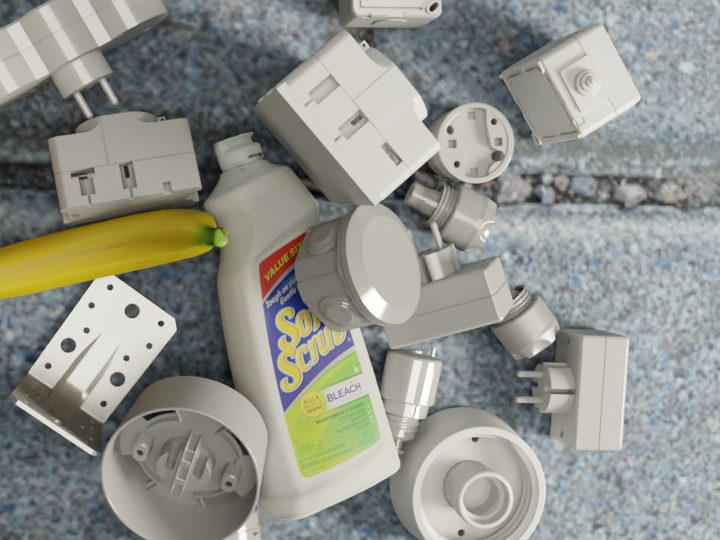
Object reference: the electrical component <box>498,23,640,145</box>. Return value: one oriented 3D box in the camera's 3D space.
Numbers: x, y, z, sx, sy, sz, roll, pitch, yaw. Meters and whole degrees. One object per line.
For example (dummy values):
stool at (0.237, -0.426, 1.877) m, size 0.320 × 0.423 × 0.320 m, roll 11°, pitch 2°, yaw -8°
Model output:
electrical component at (0.150, -0.130, 0.750) m, size 0.061 × 0.096 × 0.061 m, roll -32°, pitch 99°, yaw -9°

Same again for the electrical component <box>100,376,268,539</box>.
electrical component at (-0.108, 0.118, 0.675) m, size 0.099 × 0.064 × 0.099 m, roll 5°, pitch 125°, yaw 7°

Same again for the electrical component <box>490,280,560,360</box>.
electrical component at (0.112, 0.030, 0.779) m, size 0.043 × 0.043 × 0.062 m, roll -38°, pitch 99°, yaw -7°

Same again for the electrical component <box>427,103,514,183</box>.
electrical component at (0.075, -0.089, 0.761) m, size 0.055 × 0.047 × 0.055 m, roll -1°, pitch 94°, yaw -12°

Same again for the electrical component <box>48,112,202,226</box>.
electrical component at (-0.155, -0.068, 0.706) m, size 0.089 × 0.050 × 0.055 m, roll -11°, pitch 82°, yaw -13°

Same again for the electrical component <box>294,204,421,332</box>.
electrical component at (0.000, 0.000, 0.701) m, size 0.080 × 0.051 × 0.080 m, roll 25°, pitch 58°, yaw -47°

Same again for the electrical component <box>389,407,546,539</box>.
electrical component at (0.080, 0.157, 0.770) m, size 0.108 × 0.060 × 0.108 m, roll -1°, pitch 94°, yaw -12°

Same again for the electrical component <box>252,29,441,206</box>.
electrical component at (-0.011, -0.095, 0.690) m, size 0.062 × 0.150 × 0.089 m, roll -42°, pitch 100°, yaw -6°

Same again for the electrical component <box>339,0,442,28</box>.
electrical component at (0.018, -0.215, 0.734) m, size 0.062 × 0.061 × 0.096 m, roll -2°, pitch 94°, yaw -12°

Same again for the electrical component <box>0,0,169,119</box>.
electrical component at (-0.186, -0.135, 0.700) m, size 0.138 × 0.052 × 0.073 m, roll -31°, pitch 99°, yaw -9°

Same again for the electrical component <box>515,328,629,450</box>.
electrical component at (0.150, 0.086, 0.788) m, size 0.076 × 0.047 × 0.083 m, roll 3°, pitch 93°, yaw -12°

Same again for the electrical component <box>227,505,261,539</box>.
electrical component at (-0.096, 0.171, 0.738) m, size 0.055 × 0.055 × 0.047 m, roll -4°, pitch 91°, yaw -12°

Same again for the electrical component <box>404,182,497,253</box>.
electrical component at (0.062, -0.042, 0.764) m, size 0.062 × 0.043 × 0.043 m, roll 25°, pitch 88°, yaw -12°

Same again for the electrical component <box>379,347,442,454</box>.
electrical component at (0.033, 0.091, 0.767) m, size 0.040 × 0.040 × 0.078 m, roll 11°, pitch 91°, yaw -12°

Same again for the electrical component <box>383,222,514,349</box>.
electrical component at (0.053, 0.005, 0.745) m, size 0.083 × 0.047 × 0.075 m, roll -16°, pitch 96°, yaw 20°
